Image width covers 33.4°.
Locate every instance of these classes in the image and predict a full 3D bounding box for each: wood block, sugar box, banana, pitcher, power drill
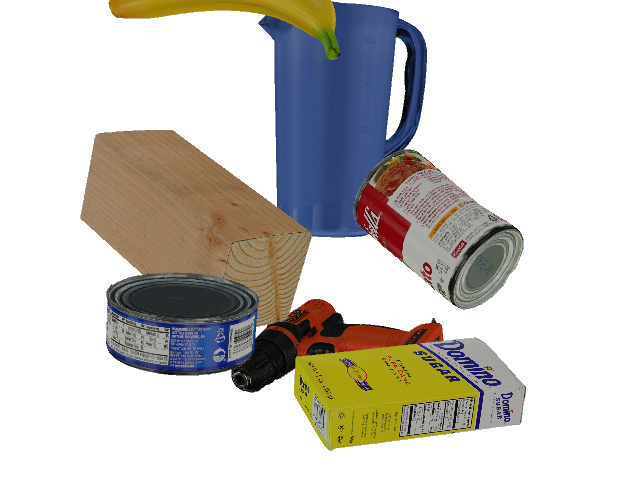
[{"bbox_3d":[-0.114,-0.014,0.937,0.090,0.091,0.206,-9,34,-44],"label":"wood block"},{"bbox_3d":[0.074,0.127,0.908,0.176,0.048,0.093,-7,25,-17],"label":"sugar box"},{"bbox_3d":[-0.069,-0.191,0.843,0.198,0.069,0.037,12,-40,16],"label":"banana"},{"bbox_3d":[0.022,-0.129,1.135,0.149,0.243,0.144,5,7,22],"label":"pitcher"},{"bbox_3d":[0.021,0.118,1.111,0.188,0.057,0.184,8,24,26],"label":"power drill"}]

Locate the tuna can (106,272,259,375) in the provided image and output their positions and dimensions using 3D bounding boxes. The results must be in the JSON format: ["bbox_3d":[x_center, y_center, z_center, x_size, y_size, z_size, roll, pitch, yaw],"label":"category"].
[{"bbox_3d":[-0.078,0.046,0.606,0.086,0.034,0.086,5,14,-1],"label":"tuna can"}]

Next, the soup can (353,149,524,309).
[{"bbox_3d":[0.081,-0.008,0.734,0.068,0.069,0.102,0,33,-47],"label":"soup can"}]
